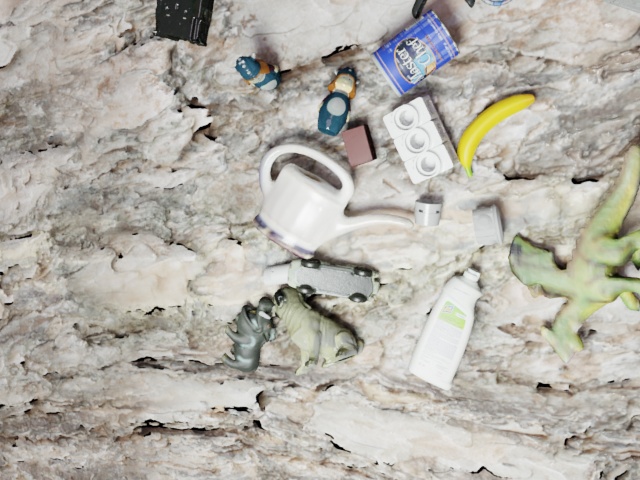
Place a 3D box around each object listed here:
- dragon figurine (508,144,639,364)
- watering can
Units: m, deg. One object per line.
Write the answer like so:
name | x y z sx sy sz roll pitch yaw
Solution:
dragon figurine | 0.486 0.034 0.983 0.242 0.408 0.123 -3 6 23
watering can | 0.003 -0.055 1.090 0.349 0.222 0.105 34 16 8
